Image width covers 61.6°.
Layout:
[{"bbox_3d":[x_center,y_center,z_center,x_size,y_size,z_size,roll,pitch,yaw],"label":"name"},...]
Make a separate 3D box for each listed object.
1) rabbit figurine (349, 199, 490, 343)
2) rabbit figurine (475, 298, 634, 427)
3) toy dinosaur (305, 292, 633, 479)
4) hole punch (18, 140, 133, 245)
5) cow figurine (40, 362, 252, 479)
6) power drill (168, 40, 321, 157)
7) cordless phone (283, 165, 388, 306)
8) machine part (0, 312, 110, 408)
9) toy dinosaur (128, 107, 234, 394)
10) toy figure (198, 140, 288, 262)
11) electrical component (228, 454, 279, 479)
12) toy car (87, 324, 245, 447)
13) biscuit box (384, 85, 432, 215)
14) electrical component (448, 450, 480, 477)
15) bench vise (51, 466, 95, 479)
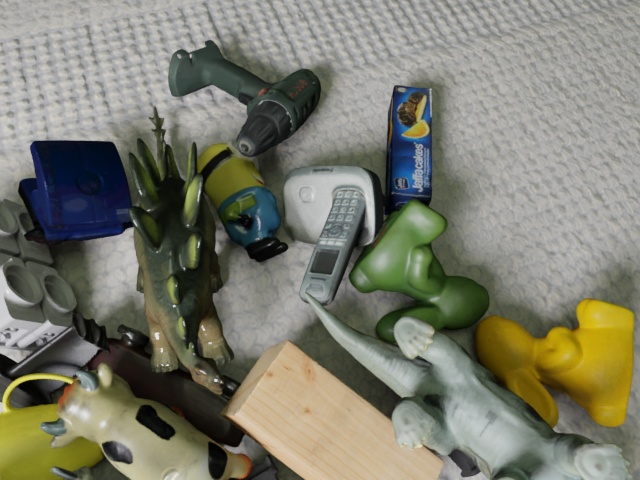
[{"bbox_3d":[0.133,0.055,0.669,0.170,0.121,0.159,38,69,-2],"label":"rabbit figurine"},{"bbox_3d":[0.271,0.150,0.647,0.173,0.121,0.162,13,71,17],"label":"rabbit figurine"},{"bbox_3d":[0.160,0.186,0.537,0.131,0.192,0.405,-45,59,-4],"label":"toy dinosaur"},{"bbox_3d":[-0.304,-0.063,0.680,0.142,0.092,0.116,-9,56,-49],"label":"hole punch"},{"bbox_3d":[-0.172,0.190,0.513,0.195,0.127,0.085,27,75,25],"label":"cow figurine"},{"bbox_3d":[-0.115,-0.210,0.771,0.207,0.085,0.232,23,41,19],"label":"power drill"},{"bbox_3d":[-0.002,-0.002,0.680,0.147,0.088,0.184,4,60,37],"label":"cordless phone"},{"bbox_3d":[-0.302,0.137,0.594,0.139,0.084,0.039,-35,28,-2],"label":"machine part"},{"bbox_3d":[-0.168,-0.013,0.628,0.105,0.198,0.472,-8,35,-20],"label":"toy dinosaur"},{"bbox_3d":[-0.108,-0.055,0.722,0.089,0.082,0.180,-17,68,-16],"label":"toy figure"},{"bbox_3d":[-0.082,0.306,0.550,0.134,0.058,0.115,-28,66,-18],"label":"electrical component"},{"bbox_3d":[-0.172,0.172,0.613,0.202,0.053,0.089,23,73,8],"label":"toy car"},{"bbox_3d":[0.130,-0.132,0.791,0.059,0.062,0.203,6,62,-1],"label":"biscuit box"},{"bbox_3d":[0.157,0.205,0.627,0.075,0.047,0.119,-38,72,-21],"label":"electrical component"},{"bbox_3d":[-0.176,0.309,0.440,0.224,0.128,0.241,-25,63,-28],"label":"bench vise"}]
